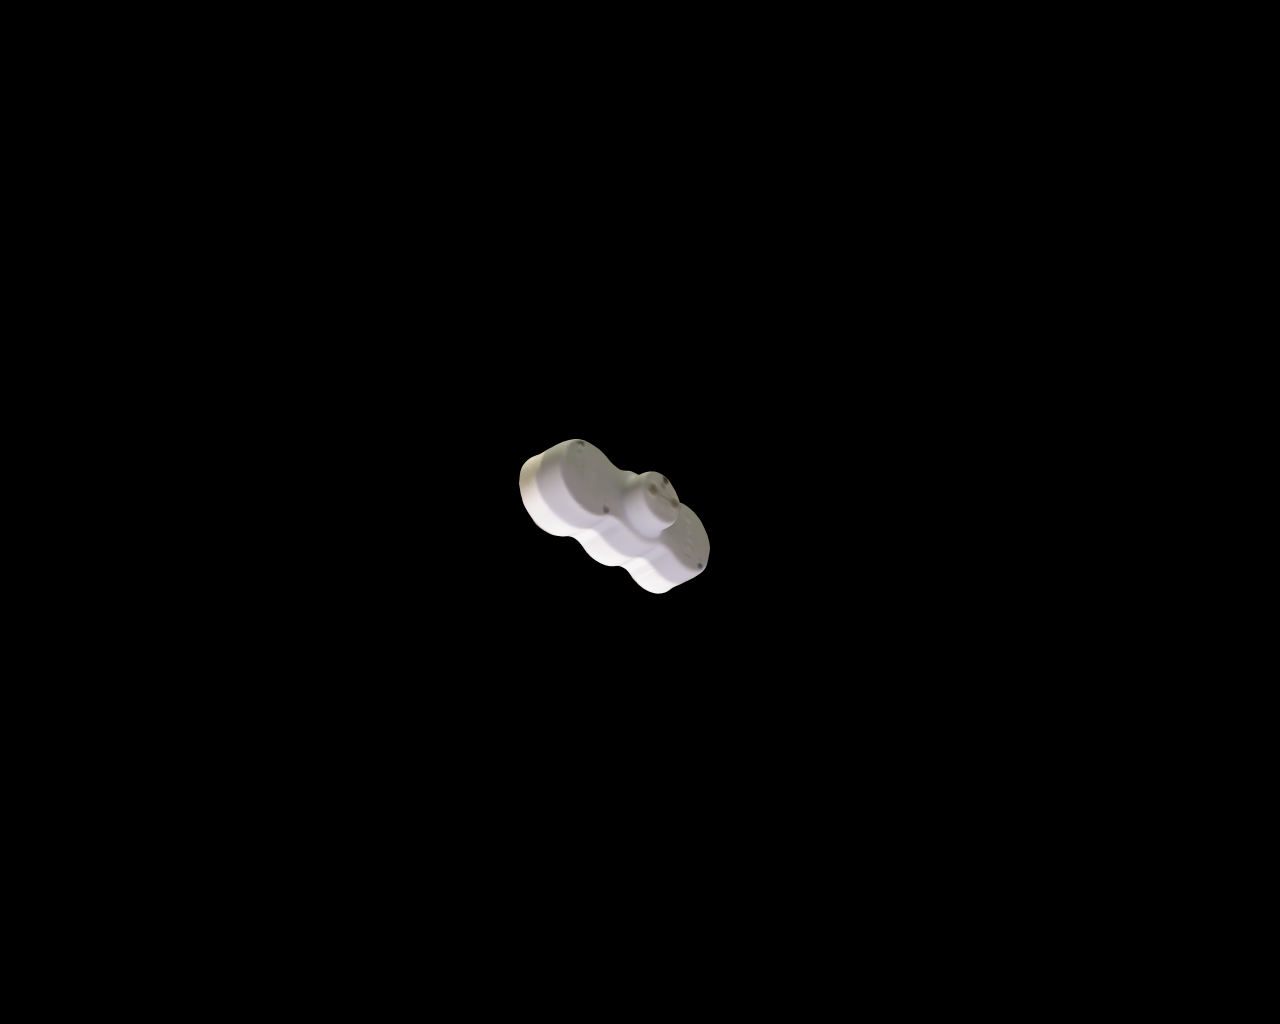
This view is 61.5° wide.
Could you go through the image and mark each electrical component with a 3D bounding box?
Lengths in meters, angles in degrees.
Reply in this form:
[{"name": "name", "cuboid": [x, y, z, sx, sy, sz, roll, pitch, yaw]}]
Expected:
[{"name": "electrical component", "cuboid": [0.001, -0.003, 0.650, 0.073, 0.052, 0.138, -27, -44, 33]}]
